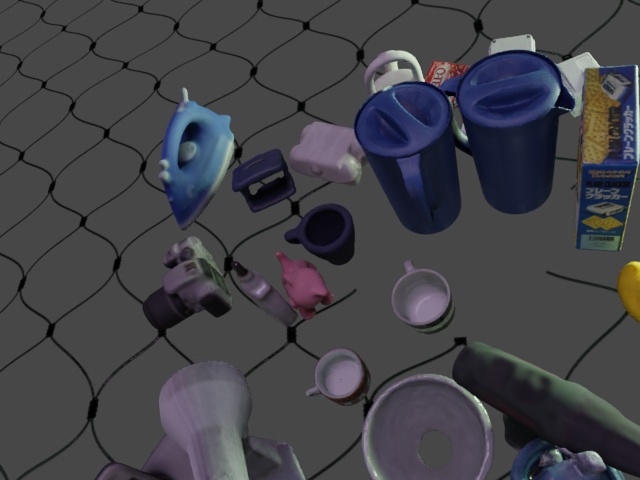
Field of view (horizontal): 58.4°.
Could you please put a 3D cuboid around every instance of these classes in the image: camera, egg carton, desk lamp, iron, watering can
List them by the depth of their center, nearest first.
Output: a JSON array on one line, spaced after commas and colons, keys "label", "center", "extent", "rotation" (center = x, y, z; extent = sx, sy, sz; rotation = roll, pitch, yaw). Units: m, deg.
[{"label": "desk lamp", "center": [-0.107, 0.282, 0.745], "extent": [0.118, 0.214, 0.202], "rotation": [-33, 54, 1]}, {"label": "watering can", "center": [0.131, -0.249, 0.983], "extent": [0.101, 0.194, 0.172], "rotation": [-34, 54, 0]}, {"label": "camera", "center": [-0.243, 0.080, 0.989], "extent": [0.137, 0.101, 0.143], "rotation": [-32, 54, 1]}, {"label": "egg carton", "center": [0.019, -0.157, 1.048], "extent": [0.149, 0.070, 0.107], "rotation": [16, 68, 29]}, {"label": "iron", "center": [-0.263, -0.163, 1.119], "extent": [0.118, 0.142, 0.258], "rotation": [-1, 60, 21]}]

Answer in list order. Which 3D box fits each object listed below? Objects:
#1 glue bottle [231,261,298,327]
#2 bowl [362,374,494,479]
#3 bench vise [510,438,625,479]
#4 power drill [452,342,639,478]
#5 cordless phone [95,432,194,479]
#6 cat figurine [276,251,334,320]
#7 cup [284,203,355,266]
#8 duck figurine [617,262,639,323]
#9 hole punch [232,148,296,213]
[{"label": "glue bottle", "center": [-0.094, 0.077, 0.888], "extent": [0.077, 0.173, 0.037], "rotation": [32, 76, 33]}, {"label": "bowl", "center": [0.142, 0.266, 0.742], "extent": [0.167, 0.075, 0.167], "rotation": [-10, 58, 16]}, {"label": "bench vise", "center": [0.237, 0.289, 0.601], "extent": [0.207, 0.220, 0.121], "rotation": [-45, 55, -8]}, {"label": "power drill", "center": [0.263, 0.205, 0.648], "extent": [0.228, 0.209, 0.076], "rotation": [28, 74, 32]}, {"label": "cordless phone", "center": [-0.215, 0.313, 0.786], "extent": [0.093, 0.185, 0.148], "rotation": [19, 69, 30]}, {"label": "cat figurine", "center": [-0.030, 0.066, 0.903], "extent": [0.067, 0.118, 0.127], "rotation": [-37, 54, -3]}, {"label": "cup", "center": [0.009, 0.003, 0.940], "extent": [0.117, 0.095, 0.091], "rotation": [-11, 57, 16]}, {"label": "duck figurine", "center": [0.436, 0.063, 0.741], "extent": [0.077, 0.086, 0.104], "rotation": [-32, 54, 1]}, {"label": "hole punch", "center": [-0.113, -0.122, 1.065], "extent": [0.108, 0.091, 0.101], "rotation": [-26, 55, 6]}]
